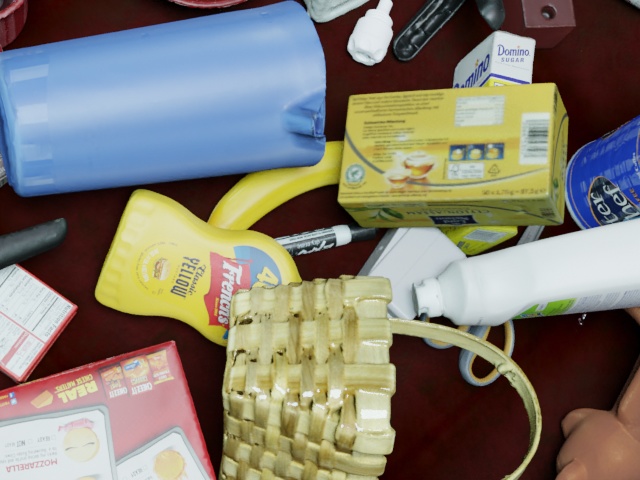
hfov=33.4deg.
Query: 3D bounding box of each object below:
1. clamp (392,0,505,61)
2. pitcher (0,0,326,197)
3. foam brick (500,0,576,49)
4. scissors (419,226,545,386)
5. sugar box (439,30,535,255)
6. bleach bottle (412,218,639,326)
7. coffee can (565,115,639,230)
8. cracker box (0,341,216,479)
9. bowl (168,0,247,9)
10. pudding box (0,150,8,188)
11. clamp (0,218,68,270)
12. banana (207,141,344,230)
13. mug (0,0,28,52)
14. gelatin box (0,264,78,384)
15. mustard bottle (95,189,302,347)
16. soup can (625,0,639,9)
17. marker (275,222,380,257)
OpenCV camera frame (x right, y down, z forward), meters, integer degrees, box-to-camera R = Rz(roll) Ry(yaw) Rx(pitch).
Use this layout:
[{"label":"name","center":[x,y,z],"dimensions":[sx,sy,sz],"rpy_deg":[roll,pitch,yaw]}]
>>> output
[{"label":"clamp","center":[0.128,-0.231,0.968],"dimensions":[0.039,0.120,0.171],"rpy_deg":[49,46,-31]},{"label":"pitcher","center":[-0.126,-0.108,0.828],"dimensions":[0.242,0.149,0.145],"rpy_deg":[-11,78,-18]},{"label":"foam brick","center":[0.199,-0.223,0.995],"dimensions":[0.053,0.051,0.078],"rpy_deg":[-4,80,-15]},{"label":"scissors","center":[0.149,0.028,0.948],"dimensions":[0.096,0.016,0.201],"rpy_deg":[20,74,-10]},{"label":"sugar box","center":[0.143,-0.083,0.929],"dimensions":[0.048,0.093,0.176],"rpy_deg":[9,76,-14]},{"label":"bleach bottle","center":[0.199,0.026,0.843],"dimensions":[0.250,0.102,0.068],"rpy_deg":[-8,69,-2]},{"label":"coffee can","center":[0.292,-0.059,0.937],"dimensions":[0.102,0.140,0.103],"rpy_deg":[3,78,-14]},{"label":"cracker box","center":[-0.160,0.201,0.802],"dimensions":[0.164,0.072,0.214],"rpy_deg":[-16,84,-16]},{"label":"bowl","center":[-0.107,-0.266,0.922],"dimensions":[0.162,0.055,0.162],"rpy_deg":[3,78,-14]},{"label":"pudding box","center":[-0.306,-0.060,0.835],"dimensions":[0.113,0.039,0.090],"rpy_deg":[-36,90,-19]},{"label":"clamp","center":[-0.285,0.025,0.762],"dimensions":[0.164,0.036,0.210],"rpy_deg":[24,56,-12]},{"label":"banana","center":[-0.010,-0.046,0.910],"dimensions":[0.197,0.037,0.069],"rpy_deg":[-12,82,-17]},{"label":"mug","center":[-0.271,-0.188,0.848],"dimensions":[0.093,0.082,0.117],"rpy_deg":[-18,83,-17]},{"label":"gelatin box","center":[-0.246,0.058,0.831],"dimensions":[0.089,0.030,0.073],"rpy_deg":[36,71,-7]},{"label":"mustard bottle","center":[-0.076,0.035,0.859],"dimensions":[0.191,0.058,0.096],"rpy_deg":[21,99,-11]},{"label":"soup can","center":[0.289,-0.272,1.020],"dimensions":[0.102,0.069,0.068],"rpy_deg":[29,73,-8]},{"label":"marker","center":[-0.006,0.001,0.911],"dimensions":[0.121,0.020,0.020],"rpy_deg":[-13,82,-17]}]
